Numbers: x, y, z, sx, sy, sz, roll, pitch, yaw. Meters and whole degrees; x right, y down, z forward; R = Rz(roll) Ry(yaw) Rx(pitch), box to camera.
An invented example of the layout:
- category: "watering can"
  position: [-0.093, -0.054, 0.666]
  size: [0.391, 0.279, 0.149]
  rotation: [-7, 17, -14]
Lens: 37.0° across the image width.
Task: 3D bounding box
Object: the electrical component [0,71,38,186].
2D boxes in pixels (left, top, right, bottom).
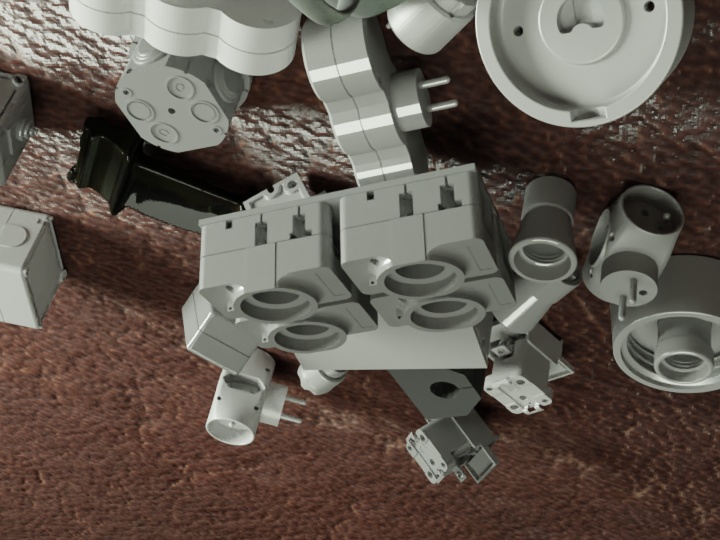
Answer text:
- category: "electrical component"
  position: [-0.271, -0.101, 0.748]
  size: [0.096, 0.061, 0.061]
  rotation: [14, 142, 0]

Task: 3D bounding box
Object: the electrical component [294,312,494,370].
- category: "electrical component"
  position: [0.018, 0.025, 0.814]
  size: [0.150, 0.061, 0.089]
  rotation: [-3, 139, 20]

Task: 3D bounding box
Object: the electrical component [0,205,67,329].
- category: "electrical component"
  position: [-0.284, 0.001, 0.879]
  size: [0.061, 0.061, 0.096]
  rotation: [11, 142, 4]

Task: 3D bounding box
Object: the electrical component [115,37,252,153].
- category: "electrical component"
  position: [-0.113, -0.118, 0.686]
  size: [0.080, 0.051, 0.080]
  rotation: [9, 142, 7]

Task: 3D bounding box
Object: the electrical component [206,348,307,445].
- category: "electrical component"
  position: [-0.087, 0.115, 0.947]
  size: [0.079, 0.077, 0.043]
  rotation: [16, 142, -2]

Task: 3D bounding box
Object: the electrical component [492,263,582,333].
- category: "electrical component"
  position: [0.130, 0.012, 0.782]
  size: [0.044, 0.044, 0.065]
  rotation: [28, 135, -17]

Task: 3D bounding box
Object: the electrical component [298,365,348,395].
- category: "electrical component"
  position: [-0.025, 0.082, 0.922]
  size: [0.035, 0.035, 0.061]
  rotation: [31, 136, -21]

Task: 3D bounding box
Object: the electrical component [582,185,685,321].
- category: "electrical component"
  position: [0.179, -0.003, 0.715]
  size: [0.044, 0.079, 0.077]
  rotation: [15, 141, 0]

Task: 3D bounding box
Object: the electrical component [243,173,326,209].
- category: "electrical component"
  position: [-0.048, -0.031, 0.774]
  size: [0.066, 0.048, 0.055]
  rotation: [-29, 140, 1]

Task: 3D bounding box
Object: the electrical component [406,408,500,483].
- category: "electrical component"
  position: [0.079, 0.150, 0.940]
  size: [0.081, 0.064, 0.042]
  rotation: [53, 144, 19]

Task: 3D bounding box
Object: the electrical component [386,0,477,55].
- category: "electrical component"
  position: [0.049, -0.154, 0.599]
  size: [0.040, 0.040, 0.078]
  rotation: [30, 139, -19]

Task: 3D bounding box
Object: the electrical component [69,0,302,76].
- category: "electrical component"
  position: [-0.100, -0.167, 0.620]
  size: [0.138, 0.052, 0.073]
  rotation: [15, 142, -1]

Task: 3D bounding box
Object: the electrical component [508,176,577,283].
- category: "electrical component"
  position: [0.124, -0.030, 0.710]
  size: [0.044, 0.065, 0.044]
  rotation: [9, 141, 7]

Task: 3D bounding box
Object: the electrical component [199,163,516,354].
- category: "electrical component"
  position: [0.000, 0.000, 0.710]
  size: [0.186, 0.060, 0.105]
  rotation: [-10, 151, 16]

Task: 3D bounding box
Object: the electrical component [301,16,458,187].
- category: "electrical component"
  position: [0.022, -0.102, 0.662]
  size: [0.074, 0.052, 0.138]
  rotation: [-10, 137, 16]

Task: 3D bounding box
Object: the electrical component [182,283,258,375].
- category: "electrical component"
  position: [-0.100, 0.027, 0.853]
  size: [0.047, 0.083, 0.075]
  rotation: [31, 101, -21]

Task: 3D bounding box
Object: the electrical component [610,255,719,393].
- category: "electrical component"
  position: [0.234, 0.047, 0.775]
  size: [0.108, 0.060, 0.108]
  rotation: [9, 142, 7]

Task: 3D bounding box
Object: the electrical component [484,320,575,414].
- category: "electrical component"
  position: [0.126, 0.074, 0.841]
  size: [0.042, 0.063, 0.081]
  rotation: [-27, 126, 38]

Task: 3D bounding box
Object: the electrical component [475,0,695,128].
- category: "electrical component"
  position: [0.122, -0.133, 0.565]
  size: [0.108, 0.060, 0.108]
  rotation: [9, 110, 27]
